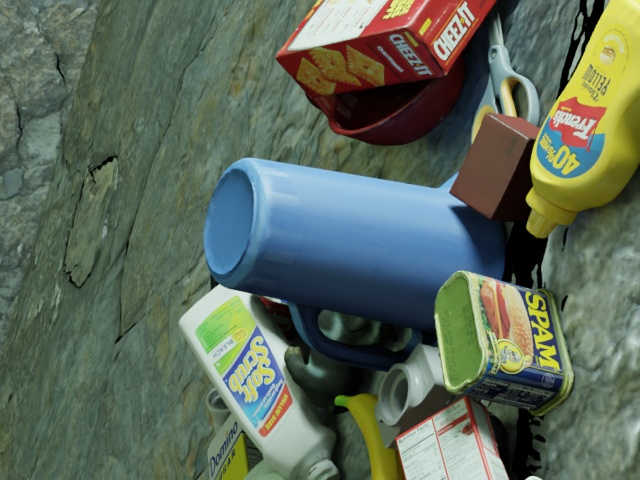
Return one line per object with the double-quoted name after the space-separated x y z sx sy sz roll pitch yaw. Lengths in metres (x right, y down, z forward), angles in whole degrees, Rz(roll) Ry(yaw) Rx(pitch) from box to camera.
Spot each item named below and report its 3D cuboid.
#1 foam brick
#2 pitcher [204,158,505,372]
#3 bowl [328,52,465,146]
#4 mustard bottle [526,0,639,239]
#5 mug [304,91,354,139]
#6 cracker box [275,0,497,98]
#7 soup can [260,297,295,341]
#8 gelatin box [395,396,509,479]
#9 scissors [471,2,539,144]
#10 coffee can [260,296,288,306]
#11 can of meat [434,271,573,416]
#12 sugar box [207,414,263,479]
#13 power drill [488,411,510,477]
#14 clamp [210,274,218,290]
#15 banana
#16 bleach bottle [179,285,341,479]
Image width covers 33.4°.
0.156 -0.060 0.895 0.053 0.051 0.078 40 116 38 "foam brick"
0.026 0.015 0.916 0.145 0.242 0.149 -46 44 43 "pitcher"
0.087 -0.145 1.056 0.162 0.055 0.162 -34 28 20 "bowl"
0.209 -0.084 0.805 0.192 0.058 0.096 -64 29 24 "mustard bottle"
0.048 -0.170 1.171 0.117 0.093 0.081 -33 40 2 "mug"
0.075 -0.226 1.047 0.214 0.072 0.164 2 52 54 "cracker box"
-0.053 0.063 1.262 0.069 0.068 0.102 6 81 65 "soup can"
0.101 0.173 0.810 0.073 0.030 0.089 -38 39 24 "gelatin box"
0.158 -0.152 0.999 0.096 0.016 0.202 -56 30 36 "scissors"
-0.008 0.001 1.159 0.103 0.102 0.140 25 99 65 "coffee can"
0.140 0.079 0.830 0.058 0.083 0.102 -49 35 44 "can of meat"
-0.089 0.289 1.239 0.093 0.048 0.176 -57 32 31 "sugar box"
0.075 0.239 0.866 0.188 0.057 0.184 -21 50 44 "power drill"
-0.116 0.097 1.367 0.165 0.036 0.210 -130 41 -57 "clamp"
0.057 0.218 0.982 0.070 0.037 0.198 -51 37 41 "banana"
-0.052 0.158 1.145 0.102 0.068 0.251 -39 59 0 "bleach bottle"
